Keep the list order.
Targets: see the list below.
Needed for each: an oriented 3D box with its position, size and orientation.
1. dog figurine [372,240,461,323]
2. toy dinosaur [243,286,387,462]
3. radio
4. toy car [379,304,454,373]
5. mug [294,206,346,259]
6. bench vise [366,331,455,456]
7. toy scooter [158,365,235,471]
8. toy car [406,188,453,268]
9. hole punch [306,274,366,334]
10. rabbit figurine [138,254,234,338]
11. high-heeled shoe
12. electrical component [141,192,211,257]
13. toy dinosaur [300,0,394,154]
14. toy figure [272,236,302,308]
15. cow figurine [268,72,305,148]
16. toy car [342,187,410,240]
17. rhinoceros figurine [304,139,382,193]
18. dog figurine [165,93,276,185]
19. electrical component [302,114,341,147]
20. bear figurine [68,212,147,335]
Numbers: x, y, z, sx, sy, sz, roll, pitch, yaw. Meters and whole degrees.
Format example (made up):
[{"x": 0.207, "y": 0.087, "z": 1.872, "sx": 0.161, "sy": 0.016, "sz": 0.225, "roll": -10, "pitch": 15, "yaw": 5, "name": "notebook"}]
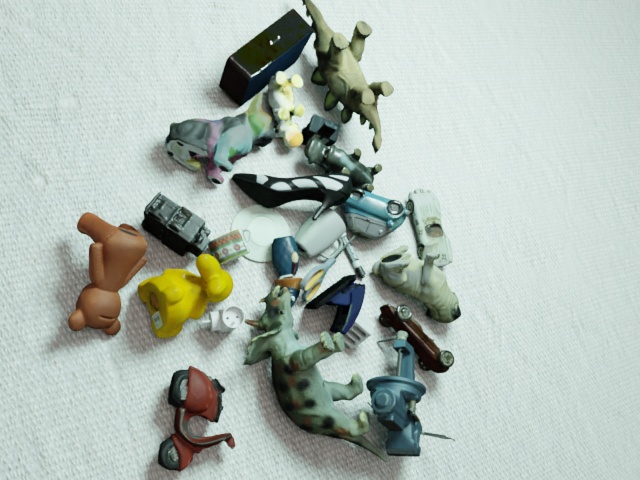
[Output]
[{"x": 0.223, "y": 0.115, "z": 1.232, "sx": 0.121, "sy": 0.172, "sz": 0.190, "roll": -48, "pitch": 126, "yaw": -60, "name": "dog figurine"}, {"x": -0.022, "y": 0.291, "z": 1.054, "sx": 0.192, "sy": 0.131, "sz": 0.404, "roll": -20, "pitch": 96, "yaw": 17, "name": "toy dinosaur"}, {"x": -0.123, "y": -0.412, "z": 1.224, "sx": 0.073, "sy": 0.131, "sz": 0.229, "roll": 45, "pitch": 64, "yaw": -3, "name": "radio"}, {"x": 0.213, "y": 0.213, "z": 1.190, "sx": 0.202, "sy": 0.089, "sz": 0.053, "roll": 48, "pitch": 63, "yaw": -1, "name": "toy car"}, {"x": -0.002, "y": -0.004, "z": 1.183, "sx": 0.107, "sy": 0.081, "sz": 0.109, "roll": -42, "pitch": 121, "yaw": -21, "name": "mug"}, {"x": 0.172, "y": 0.311, "z": 1.110, "sx": 0.223, "sy": 0.129, "sz": 0.240, "roll": 41, "pitch": 46, "yaw": -39, "name": "bench vise"}, {"x": -0.217, "y": 0.328, "z": 0.989, "sx": 0.135, "sy": 0.075, "sz": 0.184, "roll": 11, "pitch": 73, "yaw": -18, "name": "toy scooter"}, {"x": 0.267, "y": -0.031, "z": 1.305, "sx": 0.073, "sy": 0.056, "sz": 0.201, "roll": -7, "pitch": 77, "yaw": -24, "name": "toy car"}, {"x": 0.046, "y": 0.135, "z": 1.127, "sx": 0.116, "sy": 0.142, "sz": 0.092, "roll": -39, "pitch": 89, "yaw": -13, "name": "hole punch"}, {"x": -0.238, "y": 0.090, "z": 1.027, "sx": 0.173, "sy": 0.162, "sz": 0.122, "roll": -11, "pitch": 65, "yaw": -42, "name": "rabbit figurine"}, {"x": -0.057, "y": -0.130, "z": 1.165, "sx": 0.249, "sy": 0.086, "sz": 0.145, "roll": 27, "pitch": 61, "yaw": 14, "name": "high-heeled shoe"}, {"x": -0.279, "y": -0.022, "z": 1.050, "sx": 0.134, "sy": 0.115, "sz": 0.058, "roll": 35, "pitch": 67, "yaw": -7, "name": "electrical component"}, {"x": 0.045, "y": -0.409, "z": 1.253, "sx": 0.105, "sy": 0.198, "sz": 0.471, "roll": -16, "pitch": 80, "yaw": -24, "name": "toy dinosaur"}, {"x": -0.068, "y": 0.069, "z": 1.132, "sx": 0.058, "sy": 0.064, "sz": 0.154, "roll": -5, "pitch": 86, "yaw": -19, "name": "toy figure"}, {"x": -0.084, "y": -0.292, "z": 1.235, "sx": 0.068, "sy": 0.098, "sz": 0.167, "roll": -7, "pitch": 95, "yaw": -29, "name": "cow figurine"}, {"x": 0.117, "y": -0.053, "z": 1.229, "sx": 0.162, "sy": 0.109, "sz": 0.103, "roll": 18, "pitch": 86, "yaw": -7, "name": "toy car"}, {"x": 0.052, "y": -0.173, "z": 1.234, "sx": 0.190, "sy": 0.112, "sz": 0.073, "roll": 26, "pitch": 84, "yaw": -27, "name": "rhinoceros figurine"}, {"x": -0.202, "y": -0.237, "z": 1.156, "sx": 0.191, "sy": 0.108, "sz": 0.219, "roll": 31, "pitch": 61, "yaw": -7, "name": "dog figurine"}, {"x": 0.006, "y": -0.251, "z": 1.233, "sx": 0.075, "sy": 0.119, "sz": 0.048, "roll": 19, "pitch": 68, "yaw": -13, "name": "electrical component"}, {"x": -0.398, "y": 0.067, "z": 0.990, "sx": 0.120, "sy": 0.132, "sz": 0.195, "roll": 18, "pitch": 98, "yaw": -52, "name": "bear figurine"}]
